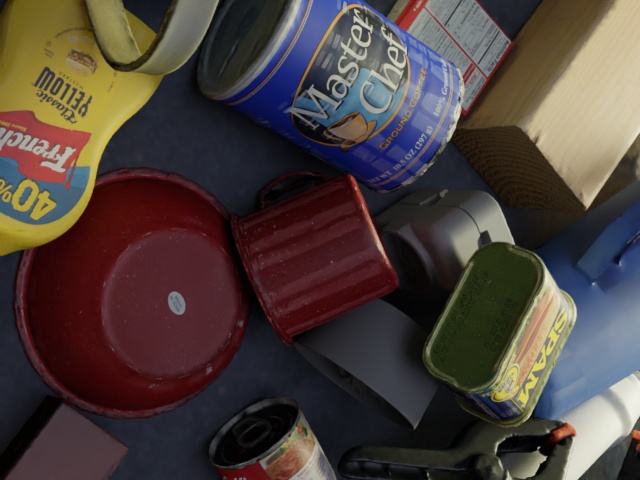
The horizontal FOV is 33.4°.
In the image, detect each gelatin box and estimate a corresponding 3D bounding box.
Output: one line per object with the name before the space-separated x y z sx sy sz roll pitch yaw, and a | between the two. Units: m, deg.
gelatin box | 0.089 -0.143 0.774 0.089 0.030 0.073 43 71 -26

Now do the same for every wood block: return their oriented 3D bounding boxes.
wood block | 0.201 -0.128 0.807 0.090 0.090 0.206 46 71 -24

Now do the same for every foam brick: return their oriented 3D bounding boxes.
foam brick | -0.159 0.137 0.626 0.051 0.053 0.078 40 72 -14

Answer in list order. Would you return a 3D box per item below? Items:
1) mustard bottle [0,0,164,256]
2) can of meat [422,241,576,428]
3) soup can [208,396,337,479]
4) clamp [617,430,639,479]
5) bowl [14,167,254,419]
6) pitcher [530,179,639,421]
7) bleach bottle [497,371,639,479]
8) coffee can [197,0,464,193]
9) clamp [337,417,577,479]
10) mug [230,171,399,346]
mustard bottle | -0.170 -0.054 0.608 0.096 0.058 0.191 34 77 -27
can of meat | 0.115 0.060 0.683 0.102 0.058 0.083 -62 148 -9
soup can | -0.021 0.164 0.709 0.068 0.069 0.102 -38 112 -23
clamp | 0.232 0.253 0.830 0.164 0.036 0.210 -24 124 -51
bowl | -0.101 0.036 0.658 0.161 0.055 0.162 -3 96 -31
pitcher | 0.221 0.034 0.805 0.242 0.145 0.149 -28 104 -23
bleach bottle | 0.161 0.171 0.812 0.250 0.103 0.068 -29 81 -33
coffee can | 0.007 -0.105 0.684 0.140 0.103 0.103 28 79 -30
clamp | 0.098 0.157 0.712 0.171 0.039 0.120 -27 68 -37
mug | -0.005 0.001 0.685 0.081 0.117 0.093 -24 138 4
